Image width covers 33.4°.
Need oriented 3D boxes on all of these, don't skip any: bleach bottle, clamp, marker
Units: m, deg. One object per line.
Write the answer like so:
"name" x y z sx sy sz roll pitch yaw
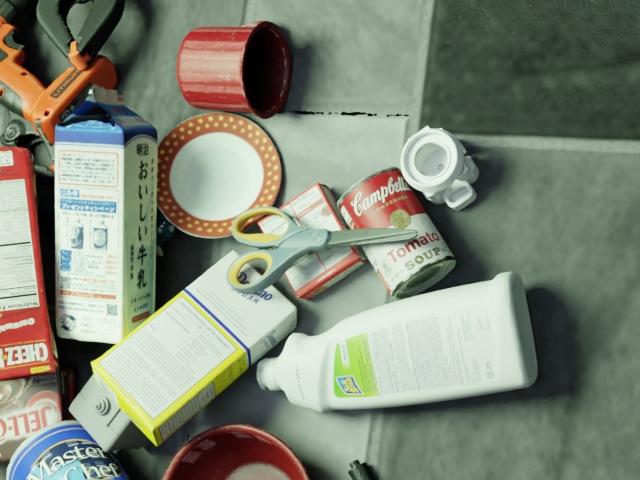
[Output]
"bleach bottle" 0.060 0.097 0.950 0.251 0.068 0.102 -10 88 22
"clamp" -0.336 -0.106 1.158 0.120 0.039 0.172 -48 64 9
"marker" 0.059 0.251 0.951 0.020 0.020 0.121 -34 71 14
"clamp" -0.240 -0.275 1.117 0.164 0.036 0.210 -15 63 7

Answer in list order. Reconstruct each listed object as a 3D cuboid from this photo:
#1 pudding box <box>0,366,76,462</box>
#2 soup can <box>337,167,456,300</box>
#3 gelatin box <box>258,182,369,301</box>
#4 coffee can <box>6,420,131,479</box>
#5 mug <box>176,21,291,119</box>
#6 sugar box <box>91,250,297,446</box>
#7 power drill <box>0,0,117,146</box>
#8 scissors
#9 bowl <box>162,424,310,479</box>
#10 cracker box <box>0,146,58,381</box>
"pudding box" -0.305 0.181 1.099 0.114 0.039 0.090 -10 78 20
"soup can" 0.069 -0.005 0.961 0.068 0.068 0.102 -35 71 14
"gelatin box" -0.007 0.001 1.012 0.073 0.030 0.089 -34 71 16
"coffee can" -0.220 0.250 0.994 0.103 0.102 0.140 -56 43 5
"mug" -0.081 -0.175 1.046 0.082 0.093 0.117 6 53 28
"sugar box" -0.114 0.098 0.989 0.176 0.048 0.093 -38 65 -24
"power drill" -0.311 -0.196 1.139 0.188 0.057 0.184 29 72 20
"scissors" -0.011 0.016 0.955 0.202 0.016 0.096 14 73 40
"bowl" -0.068 0.251 0.983 0.162 0.055 0.162 -4 80 22
"cracker box" -0.305 0.023 1.040 0.072 0.164 0.214 -7 90 -18
